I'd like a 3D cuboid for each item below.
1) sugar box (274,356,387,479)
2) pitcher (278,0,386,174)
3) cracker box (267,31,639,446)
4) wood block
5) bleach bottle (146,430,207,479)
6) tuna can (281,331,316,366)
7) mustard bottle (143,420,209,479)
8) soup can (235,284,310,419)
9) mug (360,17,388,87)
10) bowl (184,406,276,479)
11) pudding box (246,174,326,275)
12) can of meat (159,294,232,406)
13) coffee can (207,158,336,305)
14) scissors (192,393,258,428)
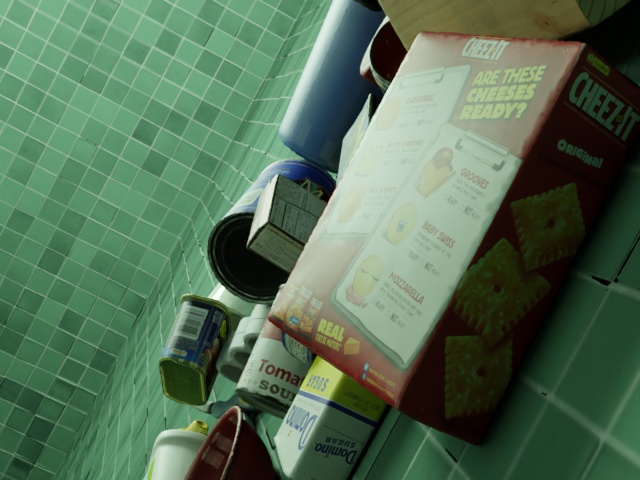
[{"bbox_3d":[0.027,0.089,0.766,0.176,0.048,0.093,-60,11,3],"label":"sugar box"},{"bbox_3d":[0.049,-0.195,1.126,0.243,0.145,0.149,-63,-10,12],"label":"pitcher"},{"bbox_3d":[0.075,-0.011,0.627,0.213,0.072,0.164,-62,30,-2],"label":"cracker box"},{"bbox_3d":[0.129,-0.174,0.701,0.090,0.090,0.206,-34,8,-18],"label":"wood block"},{"bbox_3d":[-0.145,0.294,0.988,0.250,0.068,0.103,-86,10,-60],"label":"bleach bottle"},{"bbox_3d":[0.008,0.059,0.838,0.086,0.034,0.086,-40,-33,-34],"label":"tuna can"},{"bbox_3d":[-0.177,0.282,1.190,0.192,0.058,0.096,-60,2,12],"label":"mustard bottle"},{"bbox_3d":[-0.023,0.097,0.913,0.102,0.068,0.069,-66,12,-18],"label":"soup can"},{"bbox_3d":[0.091,-0.167,0.987,0.093,0.081,0.117,-60,11,12],"label":"mug"},{"bbox_3d":[-0.083,0.226,0.909,0.162,0.055,0.162,-58,12,19],"label":"bowl"},{"bbox_3d":[-0.006,0.001,0.947,0.039,0.113,0.090,-52,15,29],"label":"pudding box"},{"bbox_3d":[-0.136,0.122,1.160,0.102,0.057,0.084,94,-168,-55],"label":"can of meat"},{"bbox_3d":[-0.043,-0.011,1.096,0.103,0.103,0.140,-55,0,32],"label":"coffee can"},{"bbox_3d":[-0.094,0.168,1.138,0.096,0.016,0.202,-57,19,0],"label":"scissors"}]
